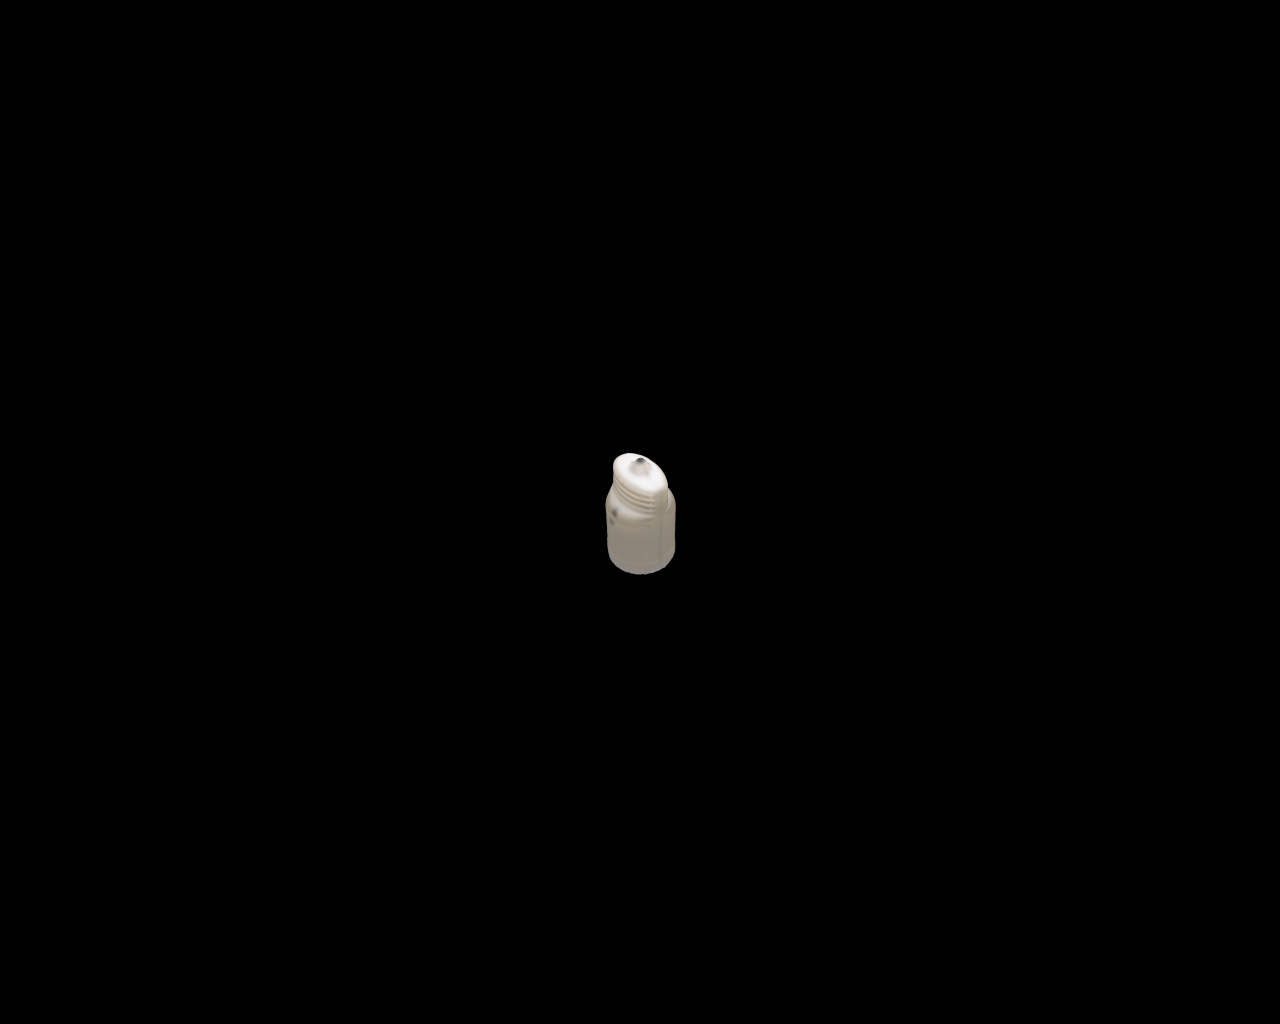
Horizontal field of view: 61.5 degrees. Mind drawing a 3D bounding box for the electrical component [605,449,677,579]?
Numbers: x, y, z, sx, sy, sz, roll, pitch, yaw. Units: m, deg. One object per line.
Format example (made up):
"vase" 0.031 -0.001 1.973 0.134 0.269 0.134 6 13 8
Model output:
"electrical component" 0.001 -0.003 0.650 0.043 0.080 0.043 0 44 0
